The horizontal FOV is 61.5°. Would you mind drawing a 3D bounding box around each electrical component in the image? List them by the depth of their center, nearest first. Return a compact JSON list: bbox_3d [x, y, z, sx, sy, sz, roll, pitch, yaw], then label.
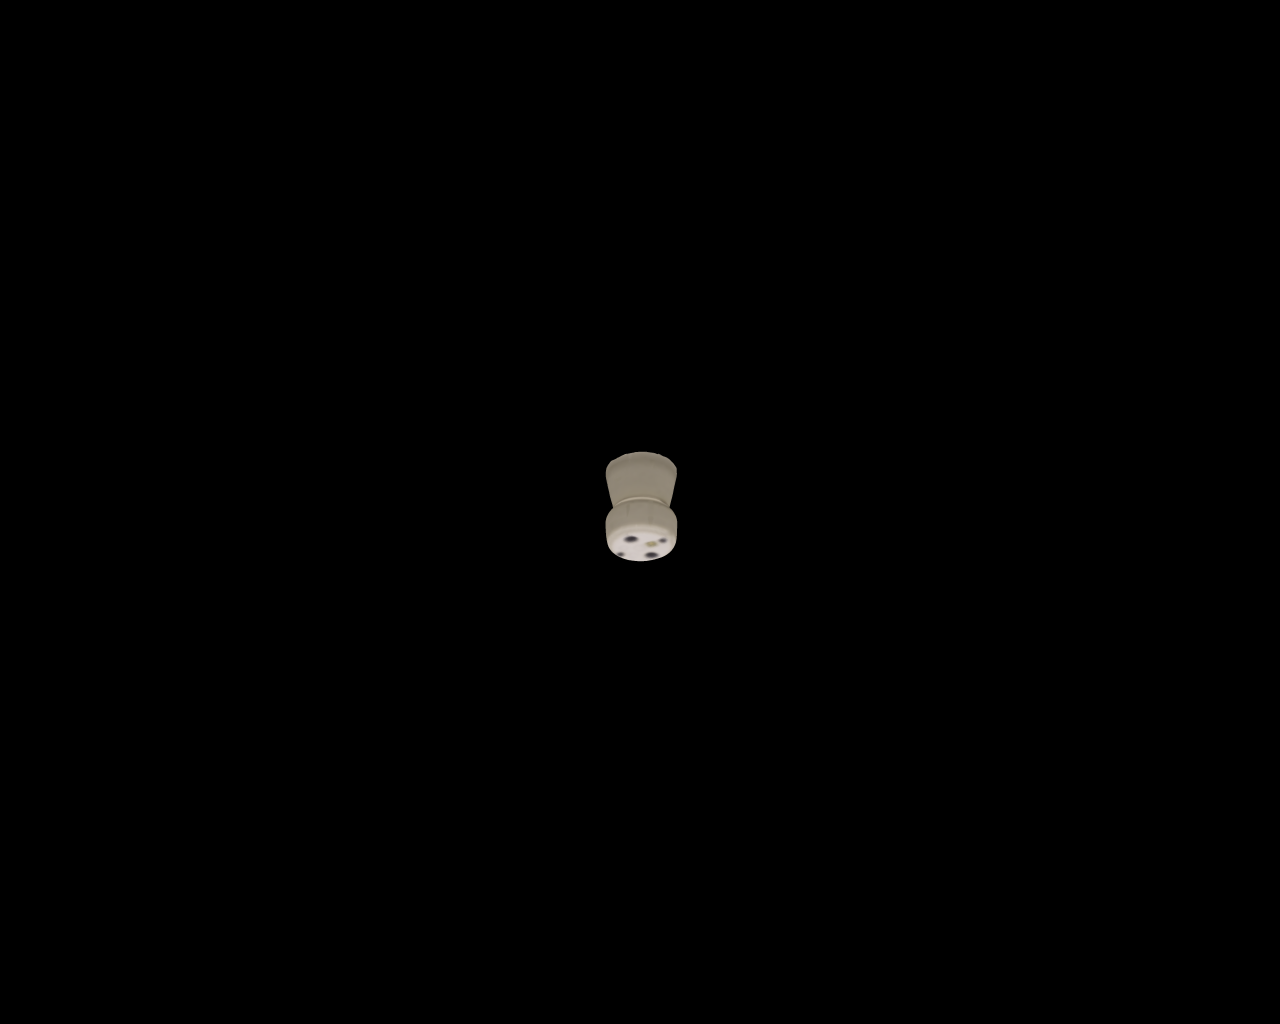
[{"bbox_3d":[0.001,-0.003,0.650,0.045,0.055,0.044,0,-31,0],"label":"electrical component"}]
